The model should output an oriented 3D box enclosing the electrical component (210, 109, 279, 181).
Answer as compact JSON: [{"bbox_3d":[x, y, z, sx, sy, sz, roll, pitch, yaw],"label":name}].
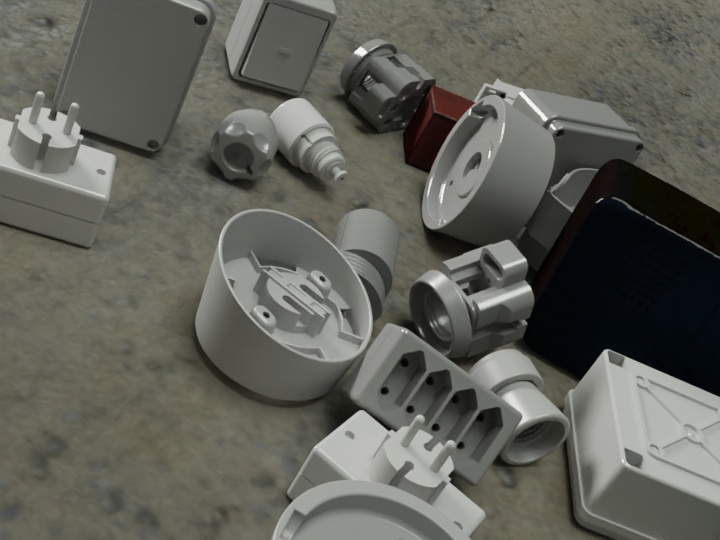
[{"bbox_3d":[-0.077,-0.091,0.745,0.043,0.043,0.062,25,32,-6],"label":"electrical component"}]

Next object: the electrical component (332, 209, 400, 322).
[{"bbox_3d":[0.000,0.000,0.679,0.043,0.043,0.081,24,33,-8],"label":"electrical component"}]

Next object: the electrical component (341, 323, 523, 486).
[{"bbox_3d":[0.034,0.071,0.599,0.083,0.047,0.076,37,-6,-11],"label":"electrical component"}]

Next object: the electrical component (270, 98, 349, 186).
[{"bbox_3d":[-0.035,-0.090,0.778,0.040,0.040,0.078,-9,49,-44],"label":"electrical component"}]

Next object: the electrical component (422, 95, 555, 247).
[{"bbox_3d":[0.100,-0.067,0.793,0.060,0.108,0.108,25,32,-18],"label":"electrical component"}]

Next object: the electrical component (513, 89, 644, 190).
[{"bbox_3d":[0.176,-0.102,0.922,0.113,0.078,0.057,4,37,-34],"label":"electrical component"}]

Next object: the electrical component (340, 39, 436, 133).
[{"bbox_3d":[0.021,-0.154,0.894,0.057,0.058,0.078,47,37,20],"label":"electrical component"}]

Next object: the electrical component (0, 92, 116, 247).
[{"bbox_3d":[-0.178,-0.065,0.601,0.083,0.075,0.047,17,34,-18],"label":"electrical component"}]

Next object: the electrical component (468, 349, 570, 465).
[{"bbox_3d":[0.092,0.081,0.637,0.045,0.045,0.055,6,39,-32],"label":"electrical component"}]

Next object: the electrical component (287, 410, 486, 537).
[{"bbox_3d":[0.021,0.102,0.524,0.083,0.075,0.047,39,33,14],"label":"electrical component"}]

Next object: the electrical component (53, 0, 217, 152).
[{"bbox_3d":[-0.146,-0.142,0.698,0.078,0.113,0.057,18,31,-17],"label":"electrical component"}]

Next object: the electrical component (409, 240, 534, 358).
[{"bbox_3d":[0.068,0.022,0.677,0.057,0.078,0.058,-19,53,-24],"label":"electrical component"}]

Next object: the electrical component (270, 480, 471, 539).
[{"bbox_3d":[0.002,0.151,0.457,0.108,0.060,0.108,20,34,-14],"label":"electrical component"}]

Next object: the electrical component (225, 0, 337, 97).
[{"bbox_3d":[-0.060,-0.192,0.847,0.062,0.096,0.061,12,37,-24],"label":"electrical component"}]

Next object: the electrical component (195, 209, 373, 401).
[{"bbox_3d":[-0.041,0.021,0.598,0.099,0.064,0.099,20,33,-14],"label":"electrical component"}]

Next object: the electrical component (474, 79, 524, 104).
[{"bbox_3d":[0.141,-0.133,0.971,0.081,0.042,0.063,12,38,-23],"label":"electrical component"}]

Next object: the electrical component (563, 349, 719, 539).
[{"bbox_3d":[0.184,0.116,0.649,0.109,0.056,0.108,23,33,-10],"label":"electrical component"}]
